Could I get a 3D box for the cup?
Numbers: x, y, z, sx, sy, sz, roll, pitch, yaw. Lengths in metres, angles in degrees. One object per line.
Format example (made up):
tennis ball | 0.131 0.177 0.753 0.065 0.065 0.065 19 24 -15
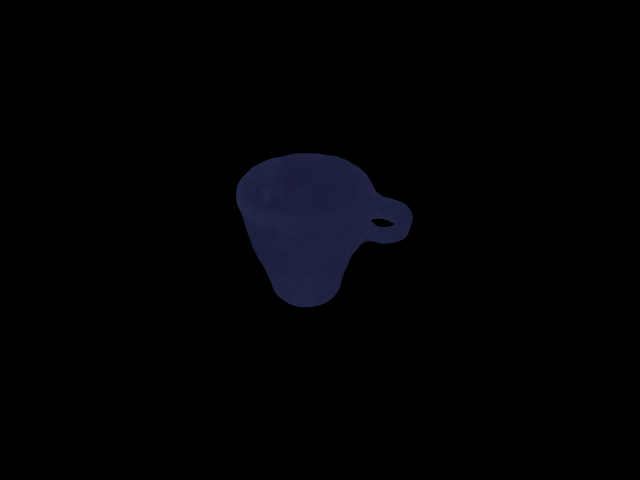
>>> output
cup | 0.004 0.001 0.400 0.117 0.095 0.092 11 39 13
